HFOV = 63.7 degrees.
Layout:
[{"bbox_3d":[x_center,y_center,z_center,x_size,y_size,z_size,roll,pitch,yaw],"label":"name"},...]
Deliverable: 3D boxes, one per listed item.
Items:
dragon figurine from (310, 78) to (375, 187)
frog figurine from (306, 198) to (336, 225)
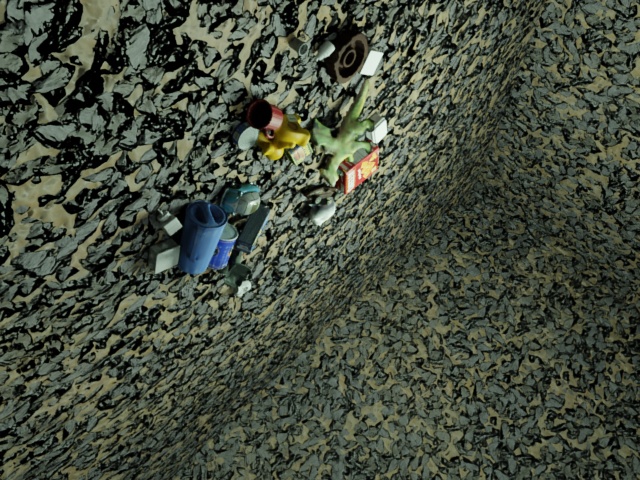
[{"bbox_3d":[0.073,-0.406,1.932,0.243,0.123,0.407,-4,102,-35],"label":"dragon figurine"},{"bbox_3d":[0.007,-0.115,2.285,0.140,0.123,0.155,-55,153,-42],"label":"frog figurine"}]
